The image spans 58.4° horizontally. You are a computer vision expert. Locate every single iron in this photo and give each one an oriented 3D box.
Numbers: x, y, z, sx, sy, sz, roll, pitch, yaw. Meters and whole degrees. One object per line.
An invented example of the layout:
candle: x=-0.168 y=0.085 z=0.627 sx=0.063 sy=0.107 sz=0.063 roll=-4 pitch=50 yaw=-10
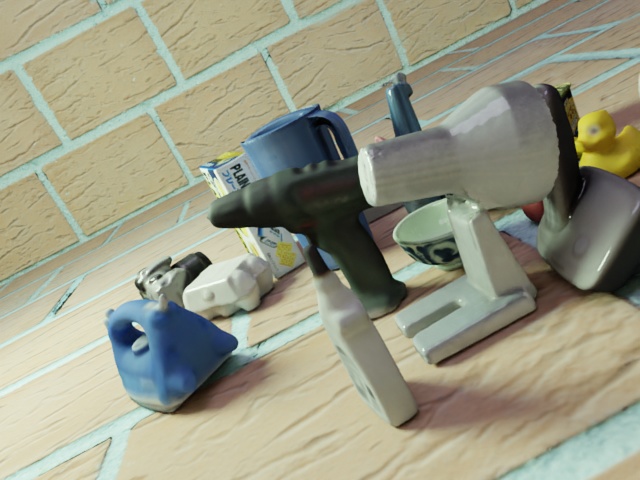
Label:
iron: x=-0.234 y=0.138 z=0.777 sx=0.257 sy=0.142 sz=0.119 roll=-10 pitch=24 yaw=44

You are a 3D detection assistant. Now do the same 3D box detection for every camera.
camera: x=-0.263 y=0.073 z=1.074 sx=0.137 sy=0.101 sz=0.142 roll=-38 pitch=20 yaw=-29

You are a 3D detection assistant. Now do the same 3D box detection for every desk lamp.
desk lamp: x=0.139 y=-0.023 z=0.560 sx=0.203 sy=0.214 sz=0.117 roll=-29 pitch=18 yaw=-4

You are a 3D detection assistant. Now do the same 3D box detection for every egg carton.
egg carton: x=-0.152 y=0.080 z=0.943 sx=0.150 sy=0.069 sz=0.107 roll=-17 pitch=20 yaw=30

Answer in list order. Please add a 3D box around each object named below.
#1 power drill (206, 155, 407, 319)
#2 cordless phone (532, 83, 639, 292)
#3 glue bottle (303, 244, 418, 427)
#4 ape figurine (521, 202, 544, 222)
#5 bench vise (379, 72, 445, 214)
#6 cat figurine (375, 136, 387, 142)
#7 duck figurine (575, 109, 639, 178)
power drill: x=0.006 y=0.002 z=0.693 sx=0.229 sy=0.209 sz=0.075 roll=-25 pitch=18 yaw=9
cordless phone: x=0.243 y=-0.055 z=0.544 sx=0.094 sy=0.185 sz=0.147 roll=-26 pitch=17 yaw=4
glue bottle: x=0.028 y=0.079 z=0.502 sx=0.037 sy=0.173 sz=0.078 roll=-32 pitch=18 yaw=-13
ape figurine: x=0.276 y=-0.074 z=0.707 sx=0.076 sy=0.092 sz=0.077 roll=-27 pitch=17 yaw=1
bench vise: x=0.154 y=-0.140 z=0.861 sx=0.121 sy=0.220 sz=0.207 roll=-23 pitch=18 yaw=14
cat figurine: x=0.128 y=-0.146 z=1.089 sx=0.127 sy=0.118 sz=0.067 roll=-10 pitch=25 yaw=44
duck figurine: x=0.364 y=-0.126 z=0.733 sx=0.105 sy=0.086 sz=0.077 roll=-31 pitch=18 yaw=-12
